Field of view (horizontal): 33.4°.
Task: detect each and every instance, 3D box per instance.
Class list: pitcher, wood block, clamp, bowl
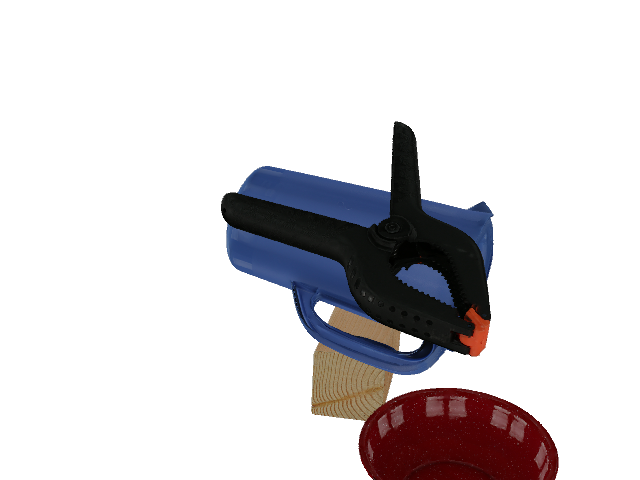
[{"bbox_3d":[0.034,0.018,1.011,0.243,0.145,0.149,16,21,18],"label":"pitcher"},{"bbox_3d":[0.051,0.151,1.413,0.091,0.090,0.206,5,18,8],"label":"wood block"},{"bbox_3d":[0.037,0.004,0.738,0.164,0.036,0.210,-20,49,-17],"label":"clamp"},{"bbox_3d":[0.111,0.190,0.879,0.162,0.055,0.162,0,29,0],"label":"bowl"}]
